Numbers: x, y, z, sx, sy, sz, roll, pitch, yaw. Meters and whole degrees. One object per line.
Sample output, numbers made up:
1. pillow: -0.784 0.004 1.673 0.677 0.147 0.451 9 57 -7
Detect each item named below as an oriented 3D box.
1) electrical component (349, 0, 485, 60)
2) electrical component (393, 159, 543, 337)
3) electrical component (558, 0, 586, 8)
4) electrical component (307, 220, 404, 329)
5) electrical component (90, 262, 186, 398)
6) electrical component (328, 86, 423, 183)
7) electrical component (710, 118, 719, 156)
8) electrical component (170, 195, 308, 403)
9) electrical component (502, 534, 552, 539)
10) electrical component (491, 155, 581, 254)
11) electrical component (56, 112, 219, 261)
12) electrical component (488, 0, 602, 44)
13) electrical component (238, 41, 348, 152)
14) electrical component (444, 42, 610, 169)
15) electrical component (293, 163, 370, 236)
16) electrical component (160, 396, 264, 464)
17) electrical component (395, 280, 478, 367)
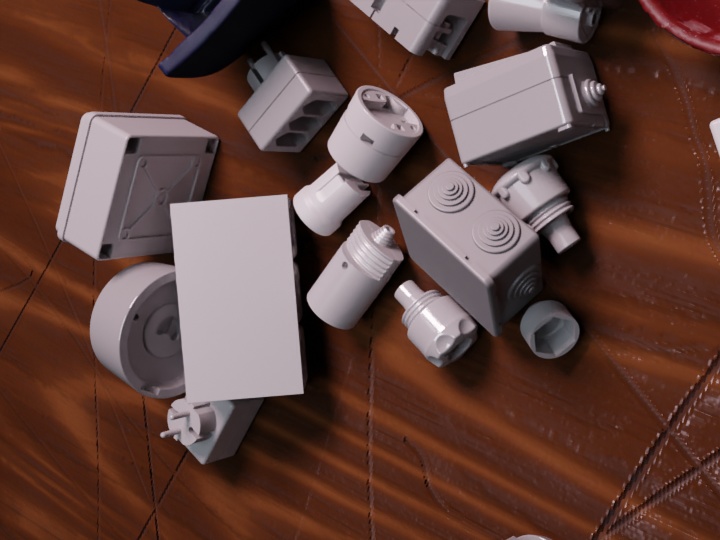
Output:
1. electrical component: 0.035 -0.195 0.740 0.089 0.050 0.055 45 119 25
2. electrical component: 0.073 -0.015 0.702 0.048 0.099 0.100 -41 64 -9
3. electrical component: 0.127 -0.201 0.633 0.043 0.043 0.081 30 107 31
4. electrical component: 0.000 0.000 0.788 0.043 0.043 0.081 48 119 23
5. electrical component: -0.170 0.045 0.882 0.060 0.108 0.108 18 105 40
6. electrical component: 0.009 -0.096 0.767 0.055 0.055 0.047 51 124 22
7. electrical component: 0.227 -0.051 0.595 0.047 0.076 0.083 -21 82 36
8. electrical component: -0.092 0.021 0.830 0.089 0.061 0.150 -5 91 0
9. electrical component: 0.109 0.205 0.718 0.066 0.055 0.048 33 113 30
10. electrical component: 0.118 -0.040 0.697 0.048 0.048 0.062 -40 78 32
11. electrical component: -0.180 -0.069 0.876 0.056 0.109 0.108 29 110 29
12. electrical component: 0.121 -0.168 0.686 0.065 0.044 0.044 22 107 28
13. electrical component: -0.061 -0.139 0.818 0.065 0.047 0.076 -45 68 30
14. electrical component: 0.111 -0.108 0.685 0.096 0.062 0.061 -19 83 36
15. electrical component: -0.020 -0.054 0.802 0.046 0.040 0.040 -40 71 25
16. electrical component: -0.130 0.120 0.874 0.047 0.077 0.065 41 117 26
17. electrical component: 0.050 0.034 0.755 0.062 0.043 0.043 47 119 25
